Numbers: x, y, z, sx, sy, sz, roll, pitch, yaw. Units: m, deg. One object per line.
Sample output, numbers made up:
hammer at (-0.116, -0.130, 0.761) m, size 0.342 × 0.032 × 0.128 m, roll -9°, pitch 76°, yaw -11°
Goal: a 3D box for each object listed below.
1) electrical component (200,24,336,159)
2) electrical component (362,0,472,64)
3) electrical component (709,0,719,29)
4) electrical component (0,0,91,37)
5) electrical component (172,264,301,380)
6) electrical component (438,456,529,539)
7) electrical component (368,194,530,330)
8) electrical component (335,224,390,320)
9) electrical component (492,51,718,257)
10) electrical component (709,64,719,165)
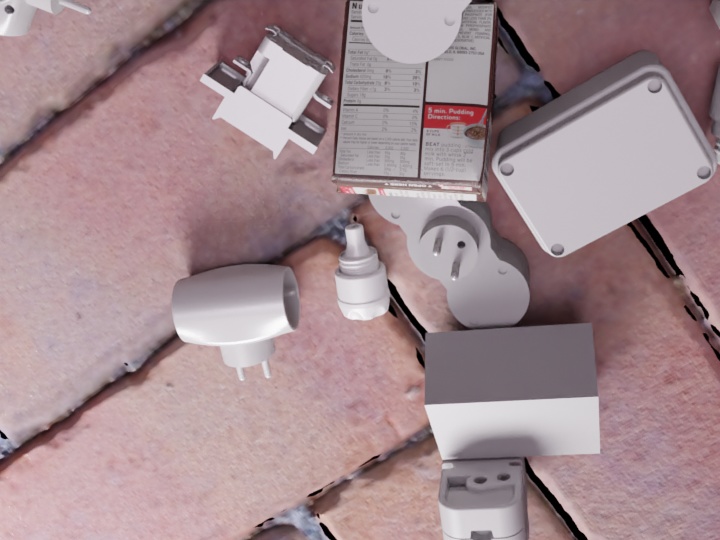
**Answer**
electrical component at (-0.051, -0.111, 0.658) m, size 0.081 × 0.042 × 0.063 m, roll 32°, pitch 111°, yaw -7°
electrical component at (0.053, -0.162, 0.536) m, size 0.052 × 0.073 × 0.138 m, roll 38°, pitch 114°, yaw -9°
electrical component at (0.255, -0.142, 0.576) m, size 0.113 × 0.078 × 0.057 m, roll 20°, pitch 119°, yaw 0°
electrical component at (-0.197, -0.179, 0.648) m, size 0.079 × 0.044 × 0.077 m, roll 21°, pitch 116°, yaw -1°
electrical component at (-0.079, 0.040, 0.729) m, size 0.077 × 0.043 × 0.079 m, roll -6°, pitch 113°, yaw 11°
electrical component at (0.085, 0.156, 0.728) m, size 0.054 × 0.095 × 0.059 m, roll -4°, pitch 113°, yaw 11°
electrical component at (0.055, -0.017, 0.666) m, size 0.052 × 0.073 × 0.138 m, roll -32°, pitch 106°, yaw 20°
electrical component at (0.000, 0.000, 0.704) m, size 0.035 × 0.035 × 0.061 m, roll -4°, pitch 112°, yaw 11°
electrical component at (0.143, -0.068, 0.638) m, size 0.113 × 0.057 × 0.078 m, roll -29°, pitch 107°, yaw 20°
electrical component at (0.224, -0.088, 0.625) m, size 0.040 × 0.040 × 0.078 m, roll 7°, pitch 115°, yaw 6°
